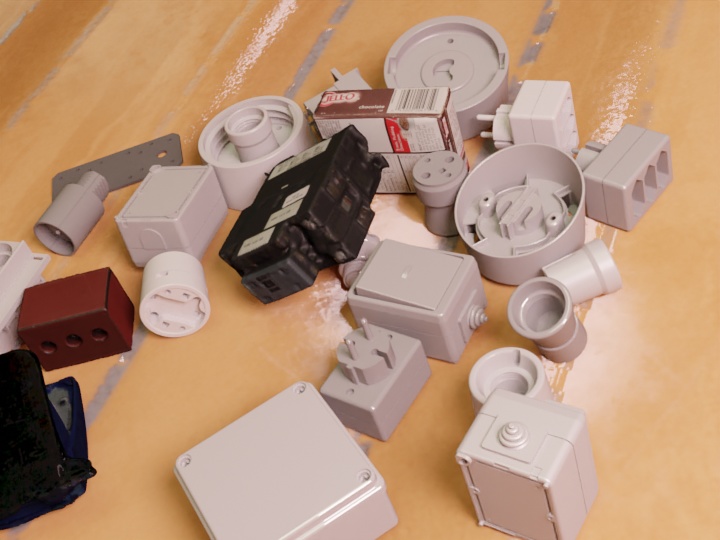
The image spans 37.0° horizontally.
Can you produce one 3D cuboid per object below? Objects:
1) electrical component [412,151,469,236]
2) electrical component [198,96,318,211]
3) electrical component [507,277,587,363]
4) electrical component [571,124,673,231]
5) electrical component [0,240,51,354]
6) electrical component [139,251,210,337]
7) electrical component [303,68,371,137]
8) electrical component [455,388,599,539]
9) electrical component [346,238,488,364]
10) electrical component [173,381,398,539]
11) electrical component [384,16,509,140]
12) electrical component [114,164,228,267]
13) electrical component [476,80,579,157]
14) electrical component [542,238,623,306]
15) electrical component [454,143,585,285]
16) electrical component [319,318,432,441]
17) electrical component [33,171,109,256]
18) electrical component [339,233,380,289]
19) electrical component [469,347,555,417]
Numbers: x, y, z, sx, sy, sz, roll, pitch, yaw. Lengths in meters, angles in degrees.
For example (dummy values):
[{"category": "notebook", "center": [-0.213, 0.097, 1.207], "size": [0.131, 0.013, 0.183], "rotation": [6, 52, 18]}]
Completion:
[{"category": "electrical component", "center": [0.068, -0.061, 0.859], "size": [0.045, 0.055, 0.045], "rotation": [-11, 44, 11]}, {"category": "electrical component", "center": [-0.093, -0.112, 0.965], "size": [0.108, 0.060, 0.108], "rotation": [-11, 44, 11]}, {"category": "electrical component", "center": [0.130, 0.037, 0.730], "size": [0.044, 0.065, 0.044], "rotation": [-12, 61, 22]}, {"category": "electrical component", "center": [0.192, -0.077, 0.834], "size": [0.077, 0.047, 0.065], "rotation": [24, 59, 37]}, {"category": "electrical component", "center": [-0.315, 0.039, 0.898], "size": [0.079, 0.063, 0.121], "rotation": [5, 49, 24]}, {"category": "electrical component", "center": [-0.149, 0.018, 0.864], "size": [0.055, 0.055, 0.047], "rotation": [-18, 40, 3]}, {"category": "electrical component", "center": [-0.014, -0.144, 0.981], "size": [0.064, 0.042, 0.081], "rotation": [-29, 43, -6]}, {"category": "electrical component", "center": [0.102, 0.114, 0.643], "size": [0.062, 0.096, 0.061], "rotation": [14, 53, 32]}, {"category": "electrical component", "center": [0.047, 0.021, 0.782], "size": [0.096, 0.061, 0.061], "rotation": [11, 52, 29]}, {"category": "electrical component", "center": [-0.049, 0.144, 0.700], "size": [0.109, 0.056, 0.108], "rotation": [-32, 45, -11]}, {"category": "electrical component", "center": [0.079, -0.162, 0.945], "size": [0.108, 0.060, 0.108], "rotation": [-6, 60, 10]}, {"category": "electrical component", "center": [-0.158, -0.048, 0.932], "size": [0.062, 0.061, 0.096], "rotation": [0, 39, 21]}, {"category": "electrical component", "center": [0.133, -0.116, 0.881], "size": [0.077, 0.065, 0.047], "rotation": [7, 50, 26]}, {"category": "electrical component", "center": [0.159, 0.004, 0.773], "size": [0.046, 0.040, 0.040], "rotation": [-25, 43, 5]}, {"category": "electrical component", "center": [0.122, -0.040, 0.811], "size": [0.099, 0.064, 0.099], "rotation": [-11, 44, 11]}, {"category": "electrical component", "center": [0.007, 0.065, 0.741], "size": [0.047, 0.076, 0.065], "rotation": [16, 55, 33]}, {"category": "electrical component", "center": [-0.258, -0.057, 0.986], "size": [0.043, 0.043, 0.081], "rotation": [7, 50, 26]}, {"category": "electrical component", "center": [0.000, 0.000, 0.840], "size": [0.035, 0.035, 0.061], "rotation": [-9, 47, 13]}, {"category": "electrical component", "center": [0.100, 0.084, 0.709], "size": [0.055, 0.047, 0.055], "rotation": [-11, 44, 11]}]
